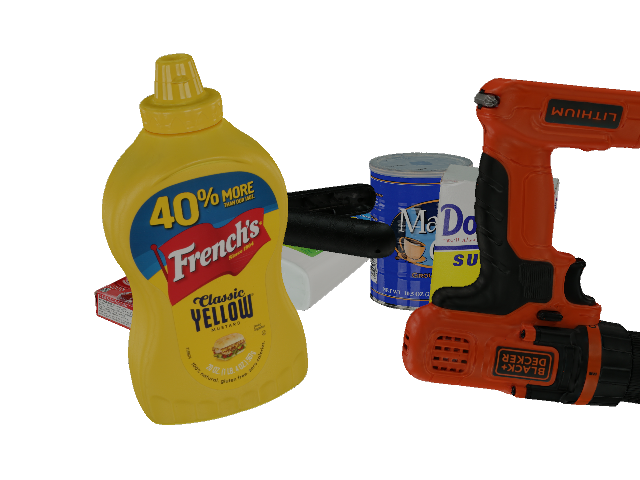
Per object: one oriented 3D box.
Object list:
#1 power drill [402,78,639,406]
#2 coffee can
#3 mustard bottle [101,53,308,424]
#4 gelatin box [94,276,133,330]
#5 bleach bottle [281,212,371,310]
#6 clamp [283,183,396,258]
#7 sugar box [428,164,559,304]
[{"bbox_3d":[0.149,0.004,0.620,0.184,0.188,0.057,6,8,-4],"label":"power drill"},{"bbox_3d":[0.100,-0.011,1.075,0.103,0.140,0.103,-1,14,0],"label":"coffee can"},{"bbox_3d":[-0.063,-0.002,0.558,0.096,0.191,0.058,-14,24,-17],"label":"mustard bottle"},{"bbox_3d":[-0.155,0.058,1.001,0.089,0.030,0.073,19,27,28],"label":"gelatin box"},{"bbox_3d":[0.021,-0.007,1.297,0.103,0.068,0.250,20,37,29],"label":"bleach bottle"},{"bbox_3d":[-0.046,-0.014,0.785,0.210,0.036,0.164,-2,13,-9],"label":"clamp"},{"bbox_3d":[0.139,0.031,0.884,0.093,0.176,0.048,8,25,15],"label":"sugar box"}]
